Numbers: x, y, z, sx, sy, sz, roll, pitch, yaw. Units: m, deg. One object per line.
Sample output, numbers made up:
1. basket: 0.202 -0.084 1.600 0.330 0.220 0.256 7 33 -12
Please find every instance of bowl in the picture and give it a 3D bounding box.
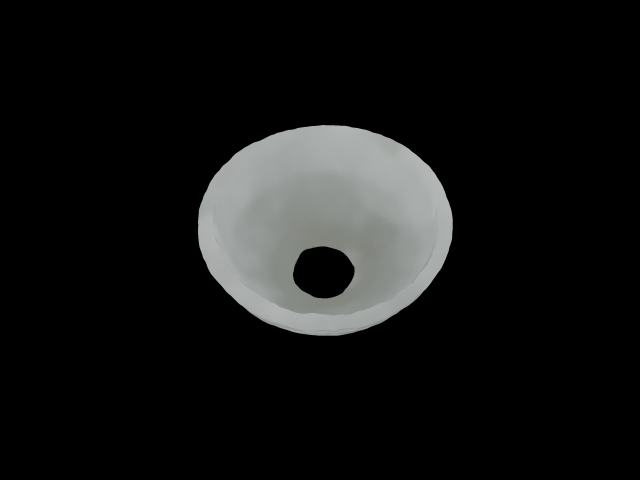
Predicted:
1. bowl: 0.004 0.001 0.400 0.167 0.075 0.167 0 54 0
